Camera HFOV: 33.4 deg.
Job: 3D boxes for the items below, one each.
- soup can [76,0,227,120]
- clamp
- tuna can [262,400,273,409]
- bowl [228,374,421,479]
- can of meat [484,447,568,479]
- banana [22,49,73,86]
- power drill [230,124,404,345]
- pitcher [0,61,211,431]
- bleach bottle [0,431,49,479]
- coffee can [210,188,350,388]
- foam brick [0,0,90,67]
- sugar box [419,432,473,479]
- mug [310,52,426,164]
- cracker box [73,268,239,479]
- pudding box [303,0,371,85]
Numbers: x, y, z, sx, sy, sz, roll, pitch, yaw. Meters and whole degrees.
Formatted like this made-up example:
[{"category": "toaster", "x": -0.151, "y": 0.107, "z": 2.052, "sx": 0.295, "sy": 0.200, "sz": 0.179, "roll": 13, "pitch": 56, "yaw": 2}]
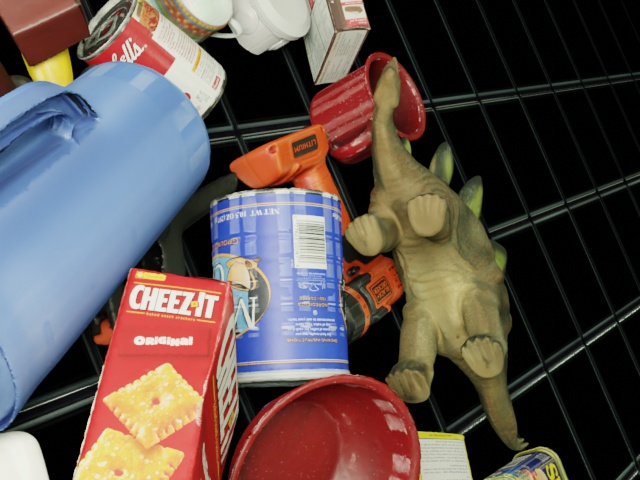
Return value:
[{"category": "soup can", "x": -0.132, "y": -0.141, "z": 0.849, "sx": 0.102, "sy": 0.069, "sz": 0.068, "roll": 38, "pitch": 43, "yaw": -33}, {"category": "clamp", "x": -0.139, "y": -0.021, "z": 0.791, "sx": 0.164, "sy": 0.036, "sz": 0.210, "roll": 43, "pitch": 41, "yaw": -31}, {"category": "tuna can", "x": -0.014, "y": 0.163, "z": 0.844, "sx": 0.086, "sy": 0.034, "sz": 0.086, "roll": 30, "pitch": 48, "yaw": -39}, {"category": "bowl", "x": -0.007, "y": 0.167, "z": 0.767, "sx": 0.161, "sy": 0.055, "sz": 0.162, "roll": -8, "pitch": 104, "yaw": -31}, {"category": "can of meat", "x": 0.207, "y": 0.265, "z": 1.046, "sx": 0.083, "sy": 0.058, "sz": 0.102, "roll": -13, "pitch": 79, "yaw": -52}, {"category": "banana", "x": -0.205, "y": -0.191, "z": 0.813, "sx": 0.069, "sy": 0.037, "sz": 0.198, "roll": 30, "pitch": 48, "yaw": -39}, {"category": "power drill", "x": -0.006, "y": 0.001, "z": 0.935, "sx": 0.184, "sy": 0.057, "sz": 0.187, "roll": -33, "pitch": 99, "yaw": -59}, {"category": "pitcher", "x": -0.166, "y": -0.017, "z": 0.638, "sx": 0.145, "sy": 0.149, "sz": 0.242, "roll": 55, "pitch": 42, "yaw": -18}, {"category": "bleach bottle", "x": -0.249, "y": 0.163, "z": 0.520, "sx": 0.250, "sy": 0.068, "sz": 0.102, "roll": -1, "pitch": 70, "yaw": -50}, {"category": "coffee can", "x": -0.031, "y": 0.040, "z": 0.814, "sx": 0.102, "sy": 0.103, "sz": 0.140, "roll": 9, "pitch": 74, "yaw": -49}, {"category": "foam brick", "x": -0.204, "y": -0.171, "z": 0.746, "sx": 0.078, "sy": 0.051, "sz": 0.053, "roll": 57, "pitch": -11, "yaw": 12}, {"category": "sugar box", "x": 0.102, "y": 0.258, "z": 0.926, "sx": 0.093, "sy": 0.048, "sz": 0.176, "roll": 14, "pitch": 62, "yaw": -47}, {"category": "mug", "x": 0.042, "y": -0.118, "z": 1.045, "sx": 0.093, "sy": 0.082, "sz": 0.117, "roll": 47, "pitch": 39, "yaw": -24}, {"category": "cracker box", "x": -0.097, "y": 0.151, "z": 0.634, "sx": 0.072, "sy": 0.164, "sz": 0.213, "roll": 7, "pitch": 52, "yaw": 2}, {"category": "pudding box", "x": 0.011, "y": -0.217, "z": 1.046, "sx": 0.039, "sy": 0.114, "sz": 0.090, "roll": -11, "pitch": 75, "yaw": -13}]
